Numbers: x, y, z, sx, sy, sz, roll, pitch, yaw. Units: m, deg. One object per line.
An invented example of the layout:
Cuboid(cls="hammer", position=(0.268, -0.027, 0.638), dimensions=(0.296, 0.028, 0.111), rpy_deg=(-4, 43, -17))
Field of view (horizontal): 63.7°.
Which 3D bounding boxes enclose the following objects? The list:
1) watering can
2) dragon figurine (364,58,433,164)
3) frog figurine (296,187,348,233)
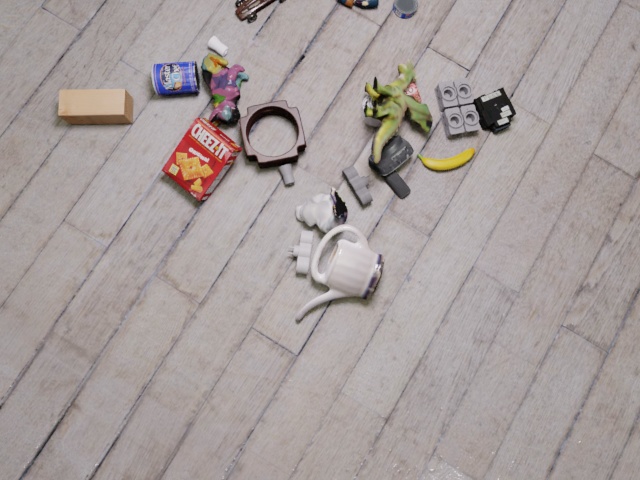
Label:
Cuboid(cls="watering can", position=(0.070, 0.125, 1.624), dimensions=(0.224, 0.346, 0.105), rpy_deg=(21, 7, -4))
Cuboid(cls="dragon figurine", position=(0.265, -0.412, 1.668), dimensions=(0.242, 0.417, 0.120), rpy_deg=(7, -20, -18))
Cuboid(cls="frog figurine", position=(0.005, -0.084, 1.664), dimensions=(0.158, 0.139, 0.122), rpy_deg=(-24, -19, 30))
